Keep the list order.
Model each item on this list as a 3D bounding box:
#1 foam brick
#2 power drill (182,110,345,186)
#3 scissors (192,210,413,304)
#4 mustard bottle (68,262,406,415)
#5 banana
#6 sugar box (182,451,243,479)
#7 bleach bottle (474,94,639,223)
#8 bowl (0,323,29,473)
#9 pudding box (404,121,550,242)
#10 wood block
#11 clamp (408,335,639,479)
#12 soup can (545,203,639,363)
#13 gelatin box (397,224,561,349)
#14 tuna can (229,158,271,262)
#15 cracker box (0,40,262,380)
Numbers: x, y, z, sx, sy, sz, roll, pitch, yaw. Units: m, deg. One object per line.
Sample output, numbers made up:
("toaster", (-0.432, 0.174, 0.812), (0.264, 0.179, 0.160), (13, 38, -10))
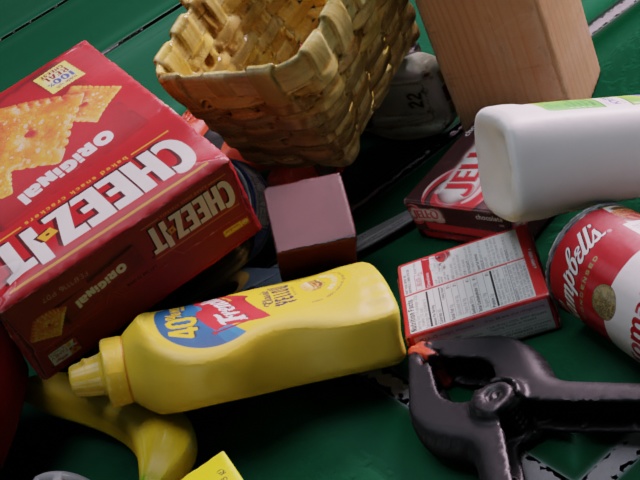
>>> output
("foam brick", (-0.005, 0.001, 0.700), (0.053, 0.078, 0.051), (-11, 60, -2))
("power drill", (-0.079, -0.051, 0.876), (0.188, 0.057, 0.184), (-1, 44, 33))
("scissors", (-0.019, 0.017, 0.768), (0.201, 0.016, 0.096), (-36, 32, -17))
("mustard bottle", (-0.052, 0.062, 0.633), (0.191, 0.058, 0.096), (-13, 18, -8))
("banana", (-0.125, 0.113, 0.662), (0.069, 0.037, 0.198), (1, 9, -33))
("sugar box", (-0.099, 0.190, 0.533), (0.176, 0.048, 0.093), (-31, 31, -12))
("bleach bottle", (0.225, -0.062, 0.628), (0.250, 0.068, 0.102), (-8, 9, -2))
("bowl", (-0.231, 0.116, 0.691), (0.162, 0.055, 0.162), (-50, 29, 40))
("pudding box", (0.126, -0.045, 0.732), (0.090, 0.039, 0.113), (10, 46, 45))
("wood block", (0.128, -0.182, 0.777), (0.091, 0.206, 0.090), (-3, 38, 32))
("clamp", (0.107, 0.087, 0.545), (0.120, 0.039, 0.172), (-29, 30, -8))
("soup can", (0.174, 0.029, 0.554), (0.068, 0.068, 0.102), (-32, 31, -10))
("gelatin box", (0.093, 0.034, 0.645), (0.089, 0.030, 0.073), (-19, 32, 11))
("tuna can", (-0.079, -0.021, 0.793), (0.086, 0.086, 0.033), (-11, -10, 24))
("cracker box", (-0.166, -0.032, 0.701), (0.164, 0.072, 0.214), (-36, 44, -14))
